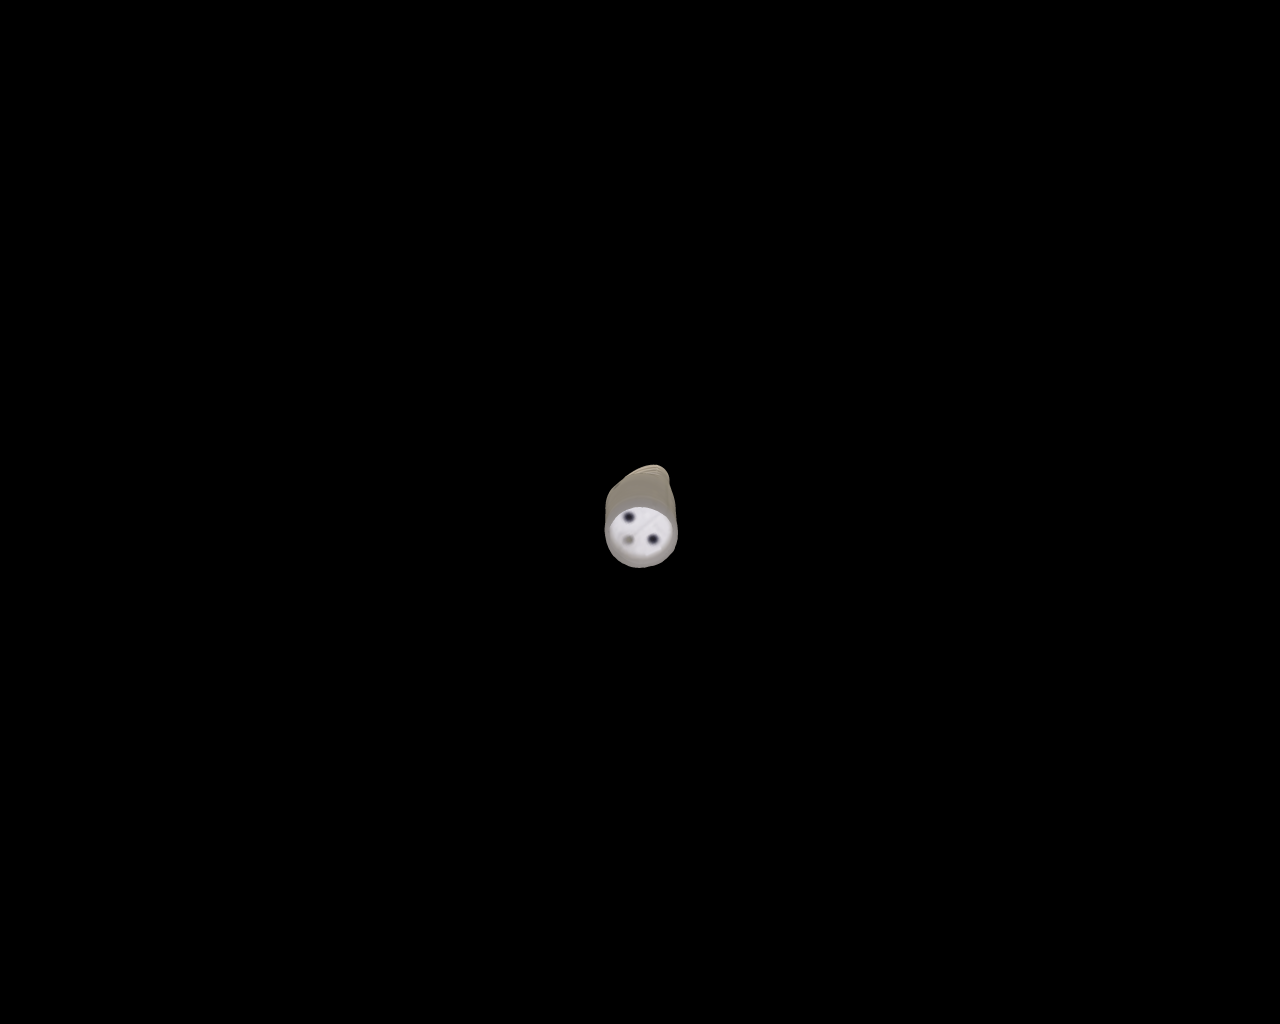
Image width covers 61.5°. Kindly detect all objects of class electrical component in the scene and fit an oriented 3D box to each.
[{"bbox_3d":[0.001,-0.003,0.650,0.043,0.043,0.081,0,25,0],"label":"electrical component"}]
